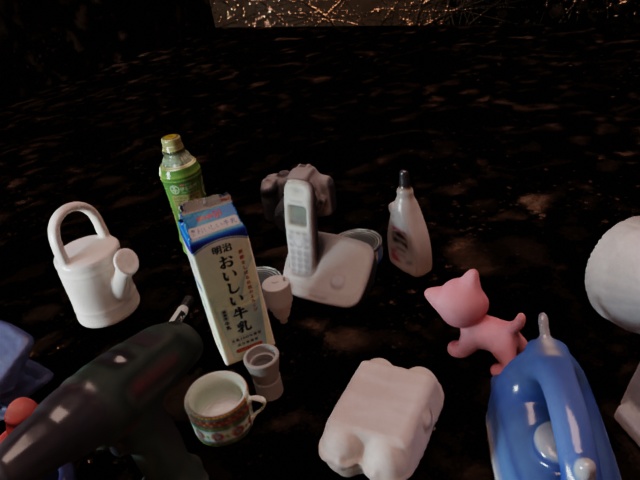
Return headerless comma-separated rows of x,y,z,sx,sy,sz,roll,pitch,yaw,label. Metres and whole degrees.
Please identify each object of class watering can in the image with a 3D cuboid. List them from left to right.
-0.349,0.031,0.887,0.172,0.194,0.101,-3,31,11,watering can

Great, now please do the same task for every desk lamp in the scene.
0.359,0.103,0.560,0.118,0.214,0.203,-13,31,-6,desk lamp

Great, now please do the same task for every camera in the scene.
-0.053,-0.077,1.080,0.143,0.101,0.137,2,32,18,camera

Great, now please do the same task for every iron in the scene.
0.222,0.192,0.519,0.118,0.142,0.258,-4,31,9,iron

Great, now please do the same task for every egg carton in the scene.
0.070,0.196,0.624,0.107,0.069,0.150,7,34,26,egg carton

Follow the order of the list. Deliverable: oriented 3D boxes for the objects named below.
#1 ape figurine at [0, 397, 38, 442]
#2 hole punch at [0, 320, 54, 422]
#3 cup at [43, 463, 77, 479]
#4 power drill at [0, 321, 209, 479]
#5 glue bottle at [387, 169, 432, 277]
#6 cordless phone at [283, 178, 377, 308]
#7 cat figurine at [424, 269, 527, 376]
-0.337,0.222,0.666,0.077,0.092,0.076,2,32,18,ape figurine
-0.436,0.174,0.773,0.108,0.091,0.101,12,37,31,hole punch
-0.282,0.268,0.571,0.092,0.095,0.117,-26,35,-26,cup
-0.183,0.197,0.553,0.075,0.209,0.230,5,34,23,power drill
0.133,-0.030,0.881,0.037,0.173,0.077,-27,35,-27,glue bottle
0.008,0.003,0.848,0.147,0.185,0.094,10,36,29,cordless phone
0.197,0.094,0.712,0.127,0.118,0.067,19,41,39,cat figurine
